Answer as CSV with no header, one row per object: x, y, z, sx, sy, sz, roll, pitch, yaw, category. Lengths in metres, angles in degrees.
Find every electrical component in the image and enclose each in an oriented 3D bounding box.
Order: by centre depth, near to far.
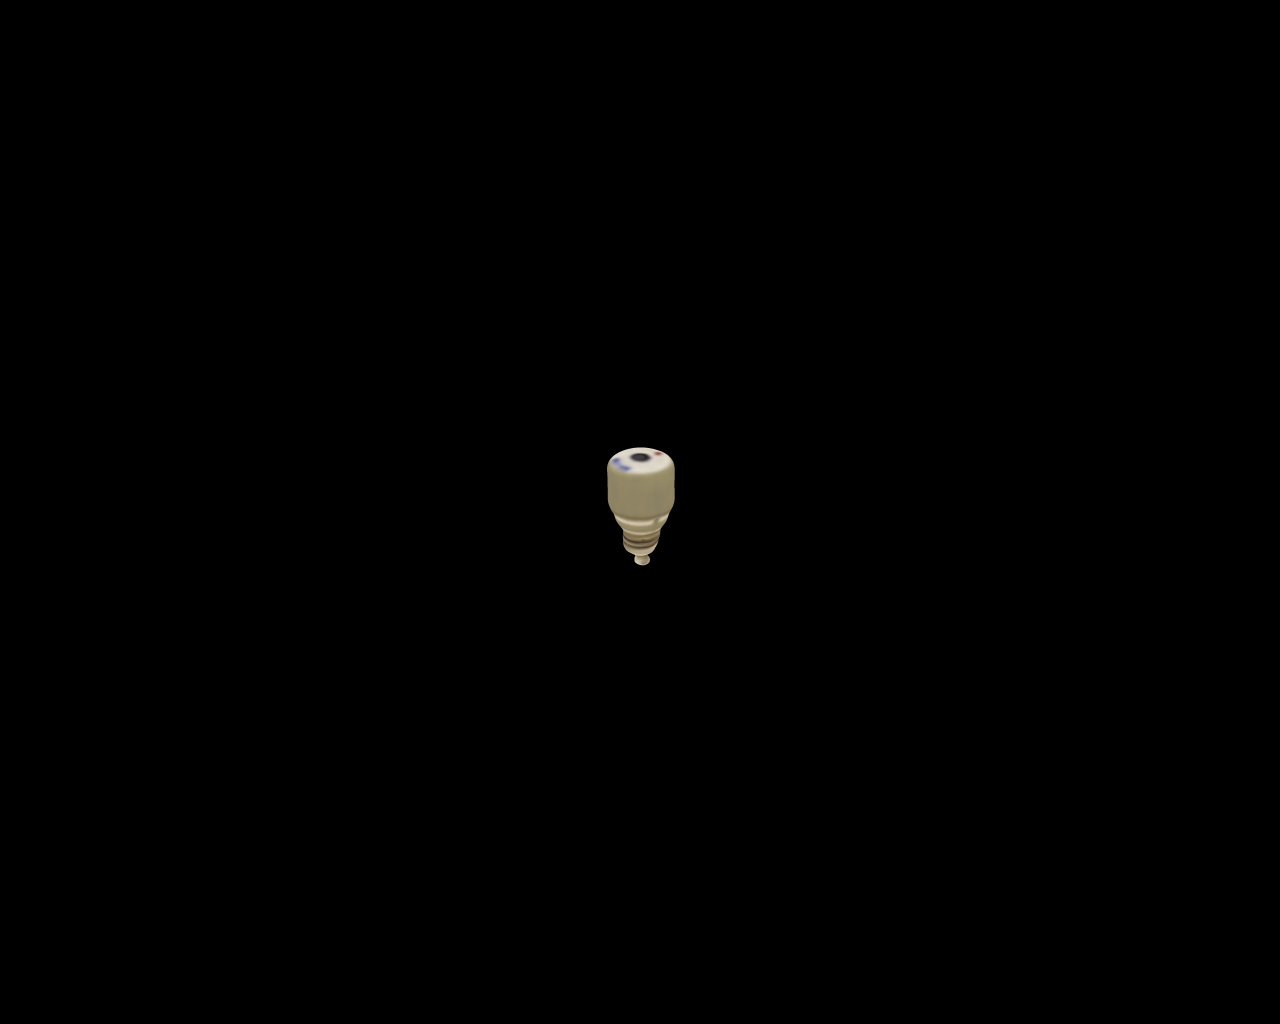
0.001,-0.003,0.650,0.040,0.078,0.040,0,28,0,electrical component
